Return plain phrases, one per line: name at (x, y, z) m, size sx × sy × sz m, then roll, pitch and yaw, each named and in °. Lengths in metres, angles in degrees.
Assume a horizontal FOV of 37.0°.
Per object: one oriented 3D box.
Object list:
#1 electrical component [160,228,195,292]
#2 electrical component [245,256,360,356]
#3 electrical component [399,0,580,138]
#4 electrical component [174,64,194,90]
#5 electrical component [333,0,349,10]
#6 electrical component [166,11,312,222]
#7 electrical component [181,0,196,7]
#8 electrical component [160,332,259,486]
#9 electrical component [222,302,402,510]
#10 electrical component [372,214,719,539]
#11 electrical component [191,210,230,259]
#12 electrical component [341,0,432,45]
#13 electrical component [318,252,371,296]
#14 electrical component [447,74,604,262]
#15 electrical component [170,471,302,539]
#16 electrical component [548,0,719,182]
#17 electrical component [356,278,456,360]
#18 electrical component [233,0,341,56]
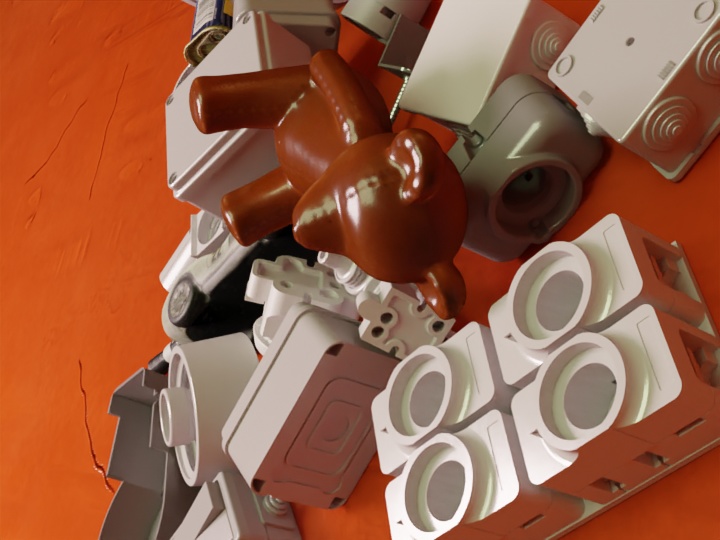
electrical component at (-0.131, -0.015, 0.914) m, size 0.081 × 0.043 × 0.043 m, roll -53°, pitch 36°, yaw 21°
electrical component at (-0.041, 0.030, 0.738) m, size 0.058 × 0.078 × 0.057 m, roll -90°, pitch 15°, yaw -62°
electrical component at (0.081, -0.127, 0.673) m, size 0.100 × 0.048 × 0.099 m, roll 27°, pitch 94°, yaw 57°
electrical component at (-0.128, -0.150, 0.992) m, size 0.099 × 0.064 × 0.099 m, roll -14°, pitch 68°, yaw 39°
electrical component at (-0.024, -0.253, 0.869) m, size 0.051 × 0.080 × 0.080 m, roll -12°, pitch 62°, yaw 46°
electrical component at (-0.083, -0.108, 0.759) m, size 0.109 × 0.056 × 0.108 m, roll -40°, pitch 39°, yaw 27°
electrical component at (-0.121, -0.273, 0.992) m, size 0.109 × 0.109 × 0.056 m, roll 6°, pitch 79°, yaw 56°
electrical component at (-0.108, 0.101, 0.759) m, size 0.108 × 0.060 × 0.108 m, roll 175°, pitch 90°, yaw -69°
electrical component at (-0.027, 0.085, 0.676) m, size 0.113 × 0.078 × 0.057 m, roll -60°, pitch 37°, yaw 11°
electrical component at (0.086, 0.069, 0.540) m, size 0.186 × 0.060 × 0.105 m, roll -42°, pitch 41°, yaw 33°
electrical component at (-0.095, -0.028, 0.852) m, size 0.081 × 0.064 × 0.042 m, roll -37°, pitch 43°, yaw 37°
electrical component at (0.021, -0.195, 0.794) m, size 0.047 × 0.055 × 0.055 m, roll -58°, pitch 34°, yaw 7°
electrical component at (0.000, 0.000, 0.701) m, size 0.035 × 0.061 × 0.035 m, roll -32°, pitch 47°, yaw 42°
electrical component at (0.089, -0.055, 0.614) m, size 0.095 × 0.054 × 0.059 m, roll -52°, pitch 36°, yaw 22°
electrical component at (-0.084, 0.181, 0.716) m, size 0.096 × 0.061 × 0.061 m, roll -54°, pitch 35°, yaw 20°
electrical component at (0.155, -0.109, 0.558) m, size 0.099 × 0.048 × 0.099 m, roll -54°, pitch 35°, yaw 19°
electrical component at (0.026, 0.025, 0.654) m, size 0.048 × 0.066 × 0.055 m, roll -59°, pitch 14°, yaw 15°
electrical component at (-0.060, -0.159, 0.832) m, size 0.057 × 0.078 × 0.113 m, roll -102°, pitch 16°, yaw -45°
